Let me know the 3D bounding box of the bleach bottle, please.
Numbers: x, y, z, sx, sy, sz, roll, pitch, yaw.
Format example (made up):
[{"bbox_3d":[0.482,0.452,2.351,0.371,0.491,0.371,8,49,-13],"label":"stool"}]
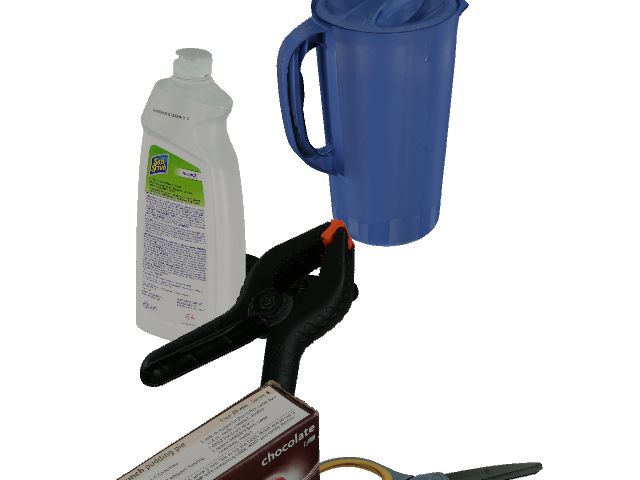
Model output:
[{"bbox_3d":[-0.105,-0.035,0.904,0.103,0.251,0.068,13,25,16],"label":"bleach bottle"}]

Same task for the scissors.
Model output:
[{"bbox_3d":[0.088,0.213,0.861,0.201,0.016,0.096,5,44,-5],"label":"scissors"}]

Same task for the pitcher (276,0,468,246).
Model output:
[{"bbox_3d":[0.052,-0.116,1.005,0.149,0.243,0.144,9,37,15],"label":"pitcher"}]

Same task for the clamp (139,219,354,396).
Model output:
[{"bbox_3d":[-0.041,0.053,0.718,0.120,0.171,0.039,17,-33,24],"label":"clamp"}]

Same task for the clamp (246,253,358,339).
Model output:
[{"bbox_3d":[-0.085,0.051,1.208,0.210,0.036,0.164,18,24,29],"label":"clamp"}]

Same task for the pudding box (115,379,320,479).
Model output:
[{"bbox_3d":[-0.051,0.130,0.497,0.039,0.090,0.113,30,47,35],"label":"pudding box"}]
